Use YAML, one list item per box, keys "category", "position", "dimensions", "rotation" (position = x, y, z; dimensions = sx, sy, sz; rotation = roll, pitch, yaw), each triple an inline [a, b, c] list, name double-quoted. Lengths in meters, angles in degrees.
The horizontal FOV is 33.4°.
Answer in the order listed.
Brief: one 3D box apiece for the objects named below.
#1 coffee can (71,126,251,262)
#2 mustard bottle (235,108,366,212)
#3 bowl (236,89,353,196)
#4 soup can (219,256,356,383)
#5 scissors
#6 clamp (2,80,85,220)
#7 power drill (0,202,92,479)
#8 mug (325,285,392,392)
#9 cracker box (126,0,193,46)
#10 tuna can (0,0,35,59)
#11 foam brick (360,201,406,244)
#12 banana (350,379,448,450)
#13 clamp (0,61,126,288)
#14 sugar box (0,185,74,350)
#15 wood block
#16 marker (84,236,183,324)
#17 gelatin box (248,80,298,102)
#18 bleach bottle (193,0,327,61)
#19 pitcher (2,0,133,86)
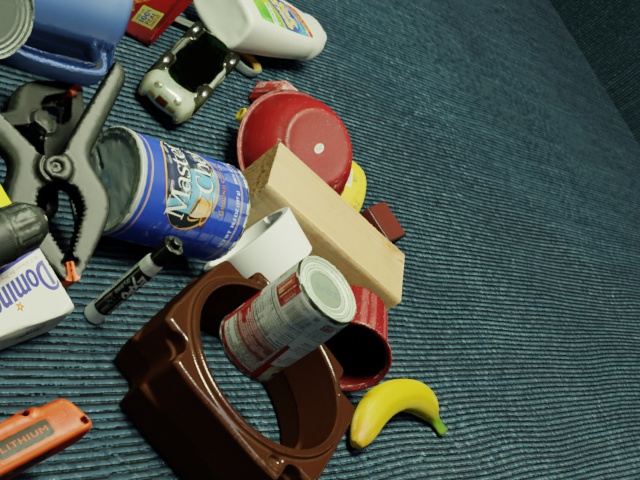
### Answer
- category: "coffee can"
  position: [-0.151, -0.041, 1.025]
  dimensions: [0.140, 0.103, 0.103]
  rotation: [17, 44, -48]
- category: "mustard bottle"
  position: [-0.027, -0.102, 1.322]
  dimensions: [0.191, 0.058, 0.096]
  rotation: [36, 42, -28]
- category: "bowl"
  position: [-0.016, -0.105, 1.255]
  dimensions: [0.161, 0.055, 0.162]
  rotation: [6, 79, -34]
- category: "soup can"
  position: [-0.028, 0.067, 0.905]
  dimensions: [0.068, 0.102, 0.068]
  rotation: [35, 33, -28]
- category: "scissors"
  position: [-0.140, -0.255, 1.374]
  dimensions: [0.201, 0.016, 0.096]
  rotation: [-8, 64, -58]
- category: "clamp"
  position: [-0.272, -0.104, 0.987]
  dimensions: [0.120, 0.039, 0.171]
  rotation: [44, 32, -26]
- category: "power drill"
  position: [-0.241, 0.074, 0.757]
  dimensions: [0.184, 0.057, 0.188]
  rotation: [-28, 80, -34]
- category: "mug"
  position: [0.020, 0.100, 1.148]
  dimensions: [0.117, 0.093, 0.081]
  rotation: [10, 31, -1]
- category: "cracker box"
  position: [-0.224, -0.329, 1.179]
  dimensions: [0.213, 0.164, 0.072]
  rotation: [24, 37, -42]
- category: "tuna can"
  position: [-0.292, -0.198, 0.917]
  dimensions: [0.085, 0.034, 0.086]
  rotation: [-10, 106, -39]
- category: "foam brick"
  position: [0.055, -0.003, 1.313]
  dimensions: [0.053, 0.078, 0.051]
  rotation: [58, 28, 5]
- category: "banana"
  position: [0.085, 0.188, 1.182]
  dimensions: [0.197, 0.037, 0.070]
  rotation: [5, 52, -54]
- category: "clamp"
  position: [-0.226, -0.065, 0.932]
  dimensions: [0.164, 0.036, 0.210]
  rotation: [-14, 83, -29]
- category: "sugar box"
  position: [-0.278, 0.001, 0.850]
  dimensions: [0.176, 0.048, 0.093]
  rotation: [55, 28, 7]
- category: "wood block"
  position: [-0.008, 0.002, 1.201]
  dimensions: [0.206, 0.090, 0.090]
  rotation: [41, 30, -21]
- category: "marker"
  position: [-0.158, 0.034, 0.909]
  dimensions: [0.020, 0.121, 0.020]
  rotation: [36, 32, -27]
- category: "gelatin box"
  position: [-0.038, -0.170, 1.371]
  dimensions: [0.089, 0.030, 0.073]
  rotation: [37, -12, -28]
- category: "bleach bottle"
  position: [-0.065, -0.295, 1.452]
  dimensions: [0.102, 0.068, 0.250]
  rotation: [58, 25, 13]
- category: "pitcher"
  position: [-0.303, -0.240, 1.007]
  dimensions: [0.149, 0.145, 0.242]
  rotation: [22, 11, 39]
